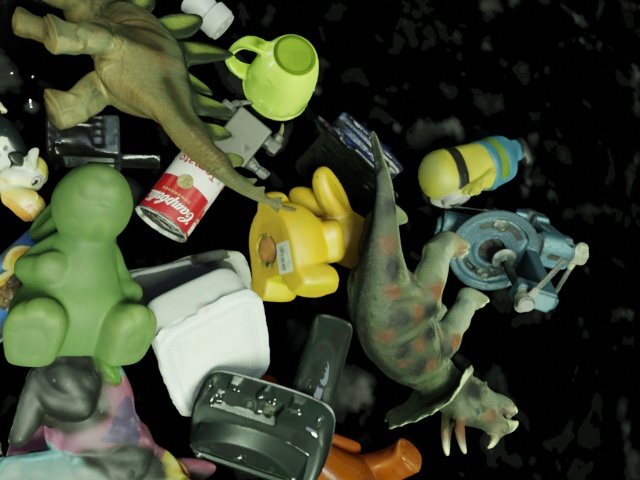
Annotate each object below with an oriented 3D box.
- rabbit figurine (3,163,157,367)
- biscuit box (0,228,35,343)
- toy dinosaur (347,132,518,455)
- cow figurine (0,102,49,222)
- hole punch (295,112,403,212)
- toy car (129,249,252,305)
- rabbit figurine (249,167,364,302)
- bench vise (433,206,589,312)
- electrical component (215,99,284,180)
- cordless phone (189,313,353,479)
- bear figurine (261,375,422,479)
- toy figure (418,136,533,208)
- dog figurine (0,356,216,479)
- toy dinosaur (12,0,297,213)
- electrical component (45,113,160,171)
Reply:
[{"bbox_3d":[-0.211,0.011,0.497,0.121,0.159,0.170,11,100,-30],"label":"rabbit figurine"},{"bbox_3d":[-0.294,0.018,0.576,0.059,0.063,0.202,43,68,-10],"label":"biscuit box"},{"bbox_3d":[0.100,0.091,0.628,0.404,0.131,0.192,53,53,-29],"label":"toy dinosaur"},{"bbox_3d":[-0.349,-0.094,0.575,0.167,0.068,0.098,36,62,-6],"label":"cow figurine"},{"bbox_3d":[0.047,-0.111,0.711,0.142,0.116,0.092,45,59,-7],"label":"hole punch"},{"bbox_3d":[-0.177,0.062,0.617,0.202,0.056,0.073,-14,91,-22],"label":"toy car"},{"bbox_3d":[-0.001,-0.002,0.683,0.173,0.122,0.162,-1,69,-35],"label":"rabbit figurine"},{"bbox_3d":[0.269,0.029,0.722,0.224,0.241,0.128,22,115,-5],"label":"bench vise"},{"bbox_3d":[-0.093,-0.136,0.699,0.102,0.045,0.078,32,98,-9],"label":"electrical component"},{"bbox_3d":[-0.047,0.151,0.567,0.147,0.088,0.184,15,63,9],"label":"cordless phone"},{"bbox_3d":[0.002,0.239,0.614,0.195,0.132,0.120,50,37,-9],"label":"bear figurine"},{"bbox_3d":[0.226,-0.108,0.795,0.180,0.082,0.089,-26,77,-19],"label":"toy figure"},{"bbox_3d":[-0.197,0.207,0.548,0.219,0.108,0.191,21,86,-20],"label":"dog figurine"},{"bbox_3d":[-0.196,-0.189,0.583,0.198,0.105,0.472,-14,59,-37],"label":"toy dinosaur"},{"bbox_3d":[-0.246,-0.109,0.615,0.119,0.075,0.047,-3,81,-18],"label":"electrical component"}]
